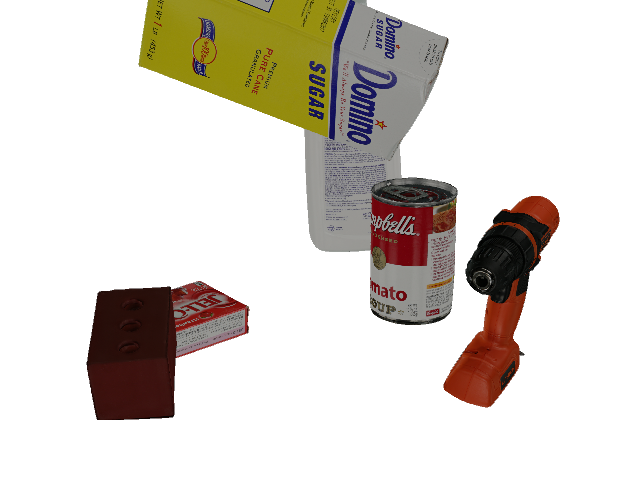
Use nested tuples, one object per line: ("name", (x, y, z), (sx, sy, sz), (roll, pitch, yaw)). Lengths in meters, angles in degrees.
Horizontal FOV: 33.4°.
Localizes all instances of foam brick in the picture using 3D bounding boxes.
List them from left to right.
("foam brick", (-0.125, 0.076, 0.718), (0.053, 0.051, 0.078), (-3, 35, -4))

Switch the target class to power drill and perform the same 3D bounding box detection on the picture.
("power drill", (0.170, 0.063, 1.023), (0.057, 0.188, 0.184), (23, 30, 21))

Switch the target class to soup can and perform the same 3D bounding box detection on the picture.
("soup can", (0.073, 0.008, 0.849), (0.068, 0.102, 0.068), (0, 20, 0))

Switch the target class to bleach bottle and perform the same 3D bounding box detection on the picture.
("bleach bottle", (0.036, -0.112, 1.034), (0.102, 0.251, 0.068), (-5, 31, -8))

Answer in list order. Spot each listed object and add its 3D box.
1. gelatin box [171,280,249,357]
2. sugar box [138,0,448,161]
("gelatin box", (-0.120, 0.069, 0.953), (0.089, 0.030, 0.073), (-17, 29, -39))
("sugar box", (-0.020, -0.116, 0.660), (0.176, 0.048, 0.093), (22, -29, -3))
